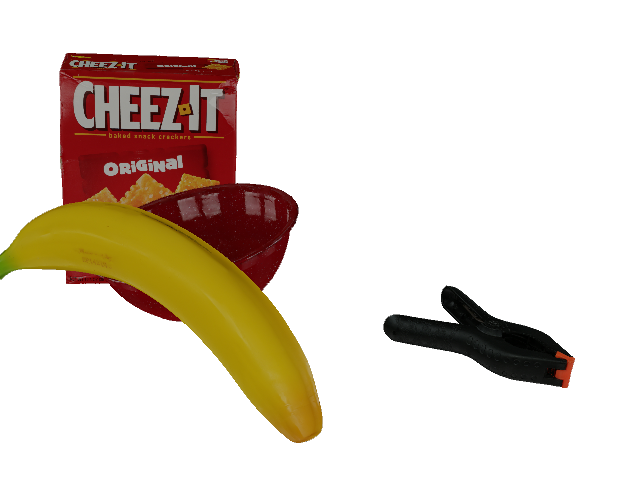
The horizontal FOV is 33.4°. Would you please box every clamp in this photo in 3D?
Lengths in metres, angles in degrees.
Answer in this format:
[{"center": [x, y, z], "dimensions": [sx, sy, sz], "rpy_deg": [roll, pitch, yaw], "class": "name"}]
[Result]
[{"center": [0.157, 0.087, 0.992], "dimensions": [0.172, 0.039, 0.120], "rpy_deg": [20, 31, 22], "class": "clamp"}]

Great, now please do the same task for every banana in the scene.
[{"center": [-0.076, 0.027, 0.521], "dimensions": [0.198, 0.070, 0.037], "rpy_deg": [23, 11, 20], "class": "banana"}]

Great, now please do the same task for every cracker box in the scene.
[{"center": [-0.162, -0.065, 1.021], "dimensions": [0.164, 0.214, 0.072], "rpy_deg": [1, 23, -8], "class": "cracker box"}]

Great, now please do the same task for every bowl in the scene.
[{"center": [-0.090, 0.014, 0.800], "dimensions": [0.162, 0.055, 0.162], "rpy_deg": [-10, 25, 5], "class": "bowl"}]
